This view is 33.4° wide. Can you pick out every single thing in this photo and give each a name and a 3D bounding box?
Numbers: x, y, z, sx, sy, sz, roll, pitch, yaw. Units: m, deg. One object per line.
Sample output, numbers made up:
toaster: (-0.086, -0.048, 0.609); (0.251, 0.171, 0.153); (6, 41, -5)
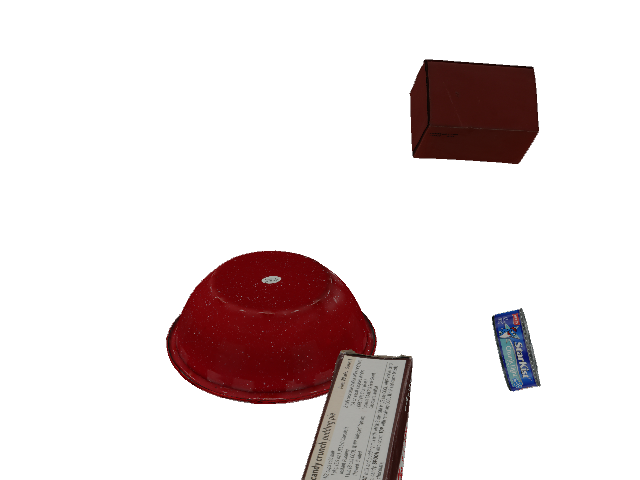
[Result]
bowl: (-0.037, 0.053, 0.808); (0.162, 0.055, 0.162); (0, 29, 0)
tuna can: (0.210, 0.118, 1.146); (0.034, 0.086, 0.086); (-14, -3, 12)
pudding box: (0.015, 0.113, 0.463); (0.039, 0.090, 0.113); (7, 24, 6)
foam brick: (0.105, -0.088, 0.733); (0.078, 0.051, 0.053); (3, -21, -7)
